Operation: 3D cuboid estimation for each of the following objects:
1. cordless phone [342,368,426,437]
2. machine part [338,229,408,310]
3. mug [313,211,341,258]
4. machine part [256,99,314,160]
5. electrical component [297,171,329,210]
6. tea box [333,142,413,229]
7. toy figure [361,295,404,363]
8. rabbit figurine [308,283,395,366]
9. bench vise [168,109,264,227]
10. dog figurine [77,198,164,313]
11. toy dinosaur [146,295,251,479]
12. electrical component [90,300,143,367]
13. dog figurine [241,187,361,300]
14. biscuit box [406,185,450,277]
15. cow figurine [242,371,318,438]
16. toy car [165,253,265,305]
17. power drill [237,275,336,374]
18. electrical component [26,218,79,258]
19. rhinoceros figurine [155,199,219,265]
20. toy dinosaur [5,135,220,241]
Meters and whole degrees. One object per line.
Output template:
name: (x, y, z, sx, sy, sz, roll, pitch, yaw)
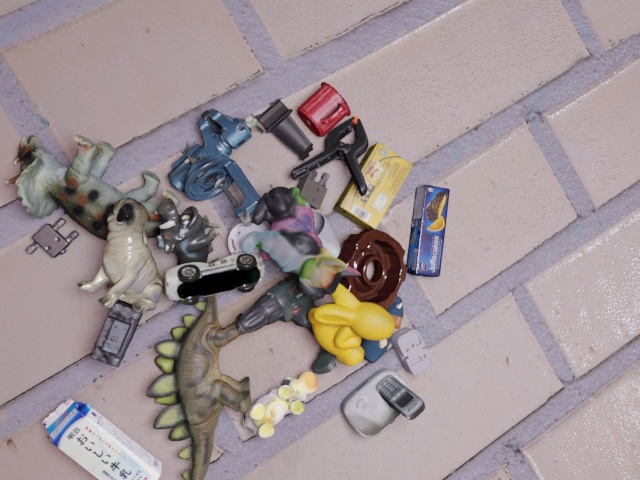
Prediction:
cordless phone: (0.137, 0.353, 1.108, 0.146, 0.184, 0.088, -37, 100, -11)
machine part: (0.107, 0.064, 1.149, 0.179, 0.056, 0.179, -4, 97, -35)
mug: (-0.002, -0.003, 1.142, 0.081, 0.110, 0.107, -28, 131, 11)
machine part: (-0.068, -0.234, 1.161, 0.084, 0.039, 0.139, -41, 95, -16)
electrical component: (-0.029, -0.108, 1.163, 0.078, 0.045, 0.102, 20, 86, -39)
tea box: (0.115, -0.116, 1.179, 0.098, 0.068, 0.169, 34, 81, -9)
toy figure: (0.140, 0.194, 1.176, 0.154, 0.064, 0.057, -55, 140, -12)
rabbit figurine: (0.066, 0.151, 1.032, 0.162, 0.173, 0.122, 46, 59, -21)
bench vise: (-0.183, -0.136, 1.075, 0.224, 0.128, 0.241, -34, 70, -4)
dog figurine: (-0.339, 0.028, 1.011, 0.121, 0.172, 0.190, 24, 91, 24)
toy dinosaur: (-0.237, 0.298, 1.076, 0.199, 0.105, 0.471, -2, 79, -5)
electrical component: (-0.387, 0.176, 1.029, 0.058, 0.134, 0.115, 21, 85, -13)
dog figurine: (-0.022, 0.006, 1.012, 0.219, 0.108, 0.191, 18, 80, 27)
biscuit box: (0.242, -0.019, 1.207, 0.063, 0.059, 0.202, 8, 86, -12)
cow figurine: (-0.081, 0.336, 1.118, 0.167, 0.098, 0.068, -30, 89, -30)
toy car: (-0.204, 0.073, 1.063, 0.202, 0.056, 0.073, -11, 128, -24)
power drill: (-0.038, 0.176, 1.108, 0.207, 0.086, 0.232, 51, 56, -7)
electrical component: (-0.529, 0.003, 1.061, 0.094, 0.021, 0.063, -44, 97, -11)
rhinoceros figurine: (-0.262, -0.004, 1.051, 0.112, 0.073, 0.190, -20, 137, -11)
toy dinosaur: (-0.413, -0.069, 1.048, 0.404, 0.131, 0.192, 36, 98, -16)
